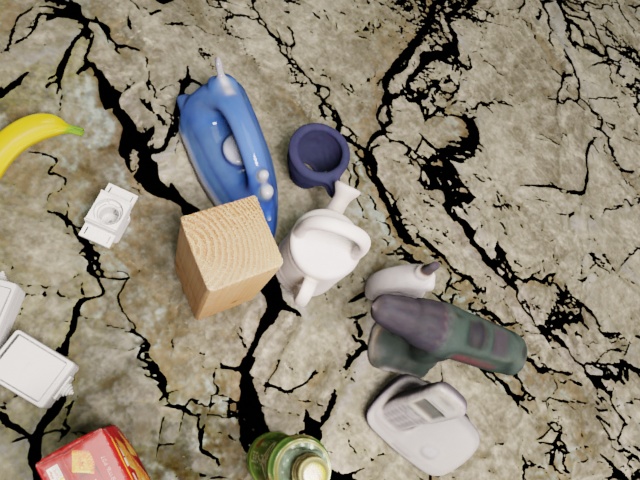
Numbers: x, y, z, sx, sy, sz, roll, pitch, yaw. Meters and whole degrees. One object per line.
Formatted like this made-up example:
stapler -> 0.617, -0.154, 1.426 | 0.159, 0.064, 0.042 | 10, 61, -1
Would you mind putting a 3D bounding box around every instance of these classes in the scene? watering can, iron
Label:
watering can -> 0.005, 0.002, 0.772 | 0.101, 0.193, 0.173 | 3, 73, -16
iron -> -0.108, -0.120, 0.803 | 0.119, 0.141, 0.258 | -22, 81, -21

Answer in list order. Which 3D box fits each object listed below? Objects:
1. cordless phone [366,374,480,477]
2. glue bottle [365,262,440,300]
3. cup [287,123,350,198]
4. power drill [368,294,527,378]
cordless phone -> 0.155, 0.241, 0.749 | 0.147, 0.184, 0.094 | 38, 67, -2
glue bottle -> 0.125, 0.057, 0.803 | 0.078, 0.173, 0.037 | 13, 70, -12
cup -> -0.005, -0.103, 0.854 | 0.092, 0.094, 0.118 | -23, 81, -22
power drill -> 0.143, 0.134, 0.765 | 0.230, 0.208, 0.075 | 15, 70, -12
